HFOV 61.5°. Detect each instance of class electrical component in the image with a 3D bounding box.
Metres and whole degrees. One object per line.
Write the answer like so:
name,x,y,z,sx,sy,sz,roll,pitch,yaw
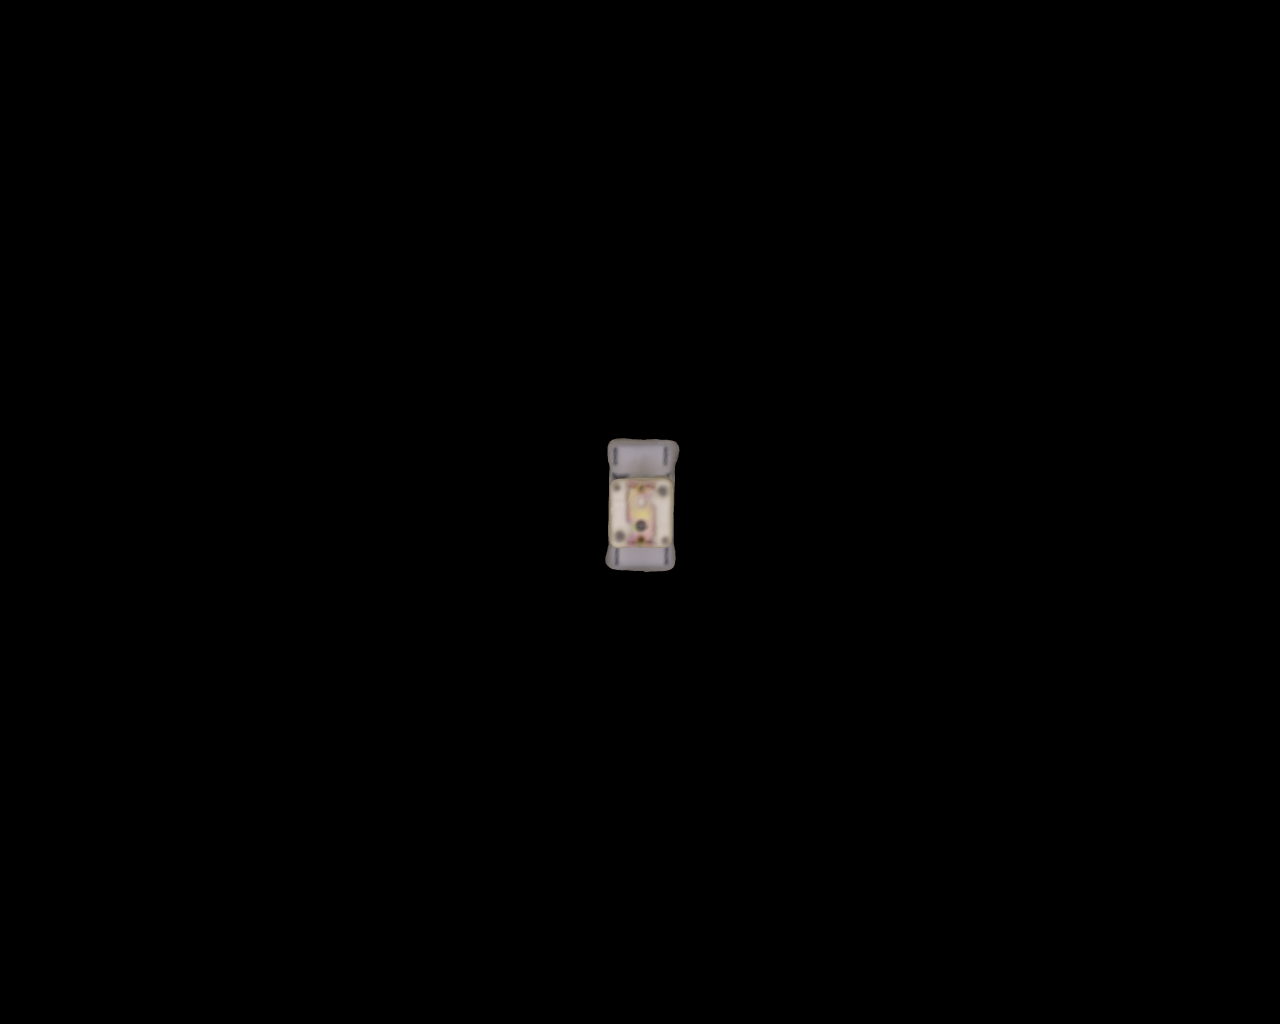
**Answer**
electrical component,0.001,-0.003,0.650,0.042,0.081,0.064,0,8,0
